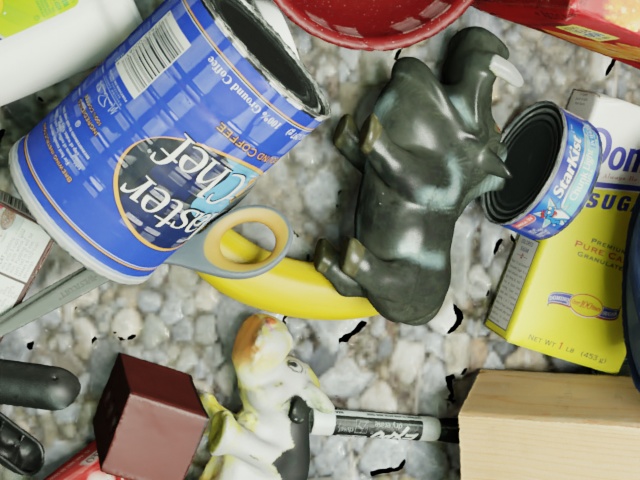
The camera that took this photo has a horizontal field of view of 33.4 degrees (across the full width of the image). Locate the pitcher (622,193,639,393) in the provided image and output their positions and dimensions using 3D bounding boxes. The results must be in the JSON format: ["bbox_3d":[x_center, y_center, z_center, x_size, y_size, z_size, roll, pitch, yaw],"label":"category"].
[{"bbox_3d":[0.312,0.022,0.644,0.243,0.145,0.149,1,114,3],"label":"pitcher"}]

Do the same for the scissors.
[{"bbox_3d":[-0.099,0.021,0.636,0.096,0.016,0.201,44,78,3],"label":"scissors"}]

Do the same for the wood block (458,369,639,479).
[{"bbox_3d":[0.201,0.144,0.692,0.206,0.090,0.091,0,104,19],"label":"wood block"}]

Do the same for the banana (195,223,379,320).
[{"bbox_3d":[-0.015,0.016,0.685,0.197,0.037,0.070,21,97,-18],"label":"banana"}]

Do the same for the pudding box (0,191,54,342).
[{"bbox_3d":[-0.224,0.005,0.629,0.113,0.039,0.090,28,94,-17],"label":"pudding box"}]

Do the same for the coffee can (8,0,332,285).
[{"bbox_3d":[-0.079,-0.058,0.567,0.140,0.103,0.102,-40,110,15],"label":"coffee can"}]

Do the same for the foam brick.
[{"bbox_3d":[-0.107,0.112,0.662,0.051,0.078,0.053,21,96,-19],"label":"foam brick"}]

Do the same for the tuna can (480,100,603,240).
[{"bbox_3d":[0.142,-0.044,0.686,0.033,0.086,0.086,23,96,-20],"label":"tuna can"}]

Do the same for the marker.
[{"bbox_3d":[0.051,0.129,0.737,0.121,0.020,0.020,7,101,-16],"label":"marker"}]

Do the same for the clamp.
[{"bbox_3d":[-0.229,0.089,0.634,0.171,0.039,0.120,20,134,-2],"label":"clamp"}]

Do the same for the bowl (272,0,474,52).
[{"bbox_3d":[0.027,-0.196,0.638,0.162,0.055,0.162,-3,103,-14],"label":"bowl"}]

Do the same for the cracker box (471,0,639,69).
[{"bbox_3d":[0.213,-0.134,0.643,0.213,0.164,0.072,18,99,-17],"label":"cracker box"}]

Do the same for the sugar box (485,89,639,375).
[{"bbox_3d":[0.189,-0.005,0.728,0.093,0.048,0.176,17,99,-17],"label":"sugar box"}]

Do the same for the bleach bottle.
[{"bbox_3d":[-0.227,-0.096,0.582,0.250,0.068,0.102,-28,76,-5],"label":"bleach bottle"}]

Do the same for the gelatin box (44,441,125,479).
[{"bbox_3d":[-0.145,0.183,0.673,0.073,0.030,0.089,-34,116,-50],"label":"gelatin box"}]
